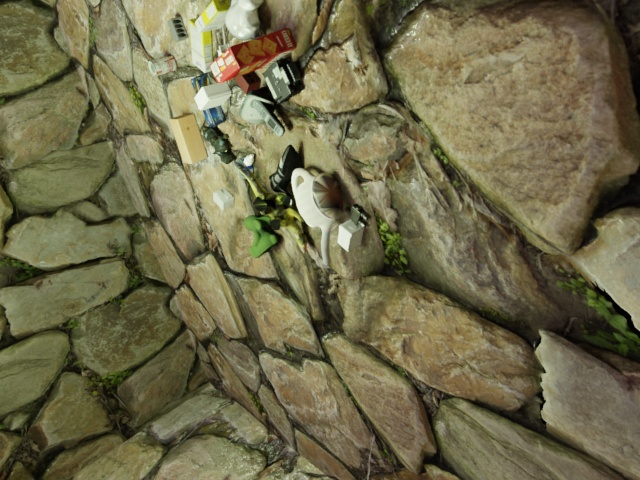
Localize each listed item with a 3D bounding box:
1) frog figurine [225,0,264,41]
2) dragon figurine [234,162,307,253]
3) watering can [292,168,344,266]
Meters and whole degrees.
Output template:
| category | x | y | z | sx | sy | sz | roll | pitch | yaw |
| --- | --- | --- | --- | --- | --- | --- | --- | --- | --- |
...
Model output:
| category | x | y | z | sx | sy | sz | roll | pitch | yaw |
| --- | --- | --- | --- | --- | --- | --- | --- | --- | --- |
| frog figurine | -0.228 | -0.696 | 1.571 | 0.156 | 0.123 | 0.140 | 105 | 149 | -63 |
| dragon figurine | -0.172 | -0.121 | 1.902 | 0.410 | 0.123 | 0.242 | 51 | 173 | -1 |
| watering can | 0.005 | -0.086 | 1.708 | 0.222 | 0.105 | 0.347 | -21 | 93 | 62 |
